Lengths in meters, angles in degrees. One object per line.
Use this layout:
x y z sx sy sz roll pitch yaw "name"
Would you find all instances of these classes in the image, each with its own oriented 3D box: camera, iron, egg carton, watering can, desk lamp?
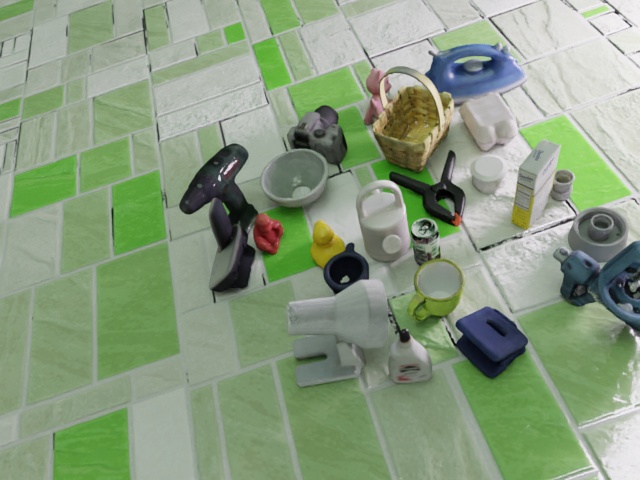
0.005 -0.279 1.439 0.142 0.101 0.137 16 59 25 "camera"
0.390 -0.435 1.431 0.258 0.142 0.118 -8 52 9 "iron"
0.400 -0.283 1.360 0.107 0.069 0.150 -18 51 1 "egg carton"
0.131 -0.044 1.168 0.101 0.194 0.172 -32 52 -10 "watering can"
0.030 0.166 1.022 0.203 0.214 0.118 -13 51 5 "desk lamp"

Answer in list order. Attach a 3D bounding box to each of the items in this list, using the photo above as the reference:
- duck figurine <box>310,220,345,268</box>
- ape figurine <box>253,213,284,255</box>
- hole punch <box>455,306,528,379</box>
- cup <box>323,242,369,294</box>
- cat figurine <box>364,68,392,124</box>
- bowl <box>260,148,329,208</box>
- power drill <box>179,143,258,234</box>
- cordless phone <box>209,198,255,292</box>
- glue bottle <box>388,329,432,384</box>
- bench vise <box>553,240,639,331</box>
0.011 0.004 1.232 0.077 0.086 0.104 -18 51 1 "duck figurine"
-0.121 -0.023 1.284 0.078 0.092 0.076 -36 53 -13 "ape figurine"
0.306 0.171 1.025 0.101 0.091 0.108 -36 53 -13 "hole punch"
0.061 0.074 1.161 0.091 0.095 0.118 -1 54 14 "cup"
0.146 -0.378 1.467 0.067 0.118 0.128 5 55 19 "cat figurine"
-0.054 -0.134 1.362 0.167 0.075 0.167 -7 52 9 "bowl"
-0.216 -0.094 1.288 0.075 0.209 0.230 10 57 21 "power drill"
-0.212 0.011 1.222 0.094 0.185 0.147 -6 52 11 "cordless phone"
0.152 0.198 0.992 0.078 0.173 0.037 -11 52 6 "glue bottle"
0.497 0.065 0.973 0.206 0.220 0.121 15 59 25 "bench vise"
